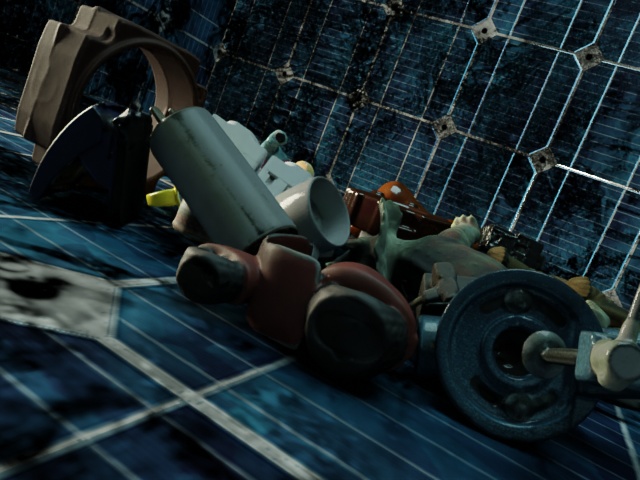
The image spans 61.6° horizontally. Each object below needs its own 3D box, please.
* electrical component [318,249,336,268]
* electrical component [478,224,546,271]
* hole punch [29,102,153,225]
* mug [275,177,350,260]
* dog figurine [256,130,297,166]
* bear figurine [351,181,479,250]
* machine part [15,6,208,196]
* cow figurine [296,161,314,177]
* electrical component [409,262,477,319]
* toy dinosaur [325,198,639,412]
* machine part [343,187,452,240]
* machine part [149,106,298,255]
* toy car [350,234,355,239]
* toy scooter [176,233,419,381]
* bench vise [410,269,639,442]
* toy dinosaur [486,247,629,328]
[{"bbox_3d":[-0.001,-0.002,0.711,0.048,0.074,0.119,25,5,22],"label":"electrical component"},{"bbox_3d":[0.346,0.024,1.002,0.134,0.058,0.115,24,-9,-8],"label":"electrical component"},{"bbox_3d":[-0.227,-0.085,0.551,0.092,0.115,0.142,13,9,-5],"label":"hole punch"},{"bbox_3d":[-0.030,-0.006,0.612,0.107,0.109,0.080,-18,-37,34],"label":"mug"},{"bbox_3d":[-0.125,-0.133,1.119,0.191,0.108,0.219,-20,-4,-13],"label":"dog figurine"},{"bbox_3d":[0.171,-0.011,0.957,0.196,0.132,0.120,42,27,12],"label":"bear figurine"},{"bbox_3d":[-0.246,-0.162,0.665,0.087,0.201,0.201,29,10,27],"label":"machine part"},{"bbox_3d":[-0.061,-0.086,0.928,0.167,0.068,0.098,-8,-20,39],"label":"cow figurine"},{"bbox_3d":[0.115,0.066,0.494,0.078,0.102,0.045,10,47,0],"label":"electrical component"},{"bbox_3d":[0.178,0.069,0.593,0.192,0.131,0.405,-5,30,-45],"label":"toy dinosaur"},{"bbox_3d":[0.115,-0.031,0.811,0.179,0.056,0.179,18,10,-3],"label":"machine part"},{"bbox_3d":[-0.098,-0.051,0.543,0.243,0.079,0.079,51,18,18],"label":"machine part"},{"bbox_3d":[-0.005,-0.048,1.055,0.202,0.056,0.073,18,14,-12],"label":"toy car"},{"bbox_3d":[-0.007,0.040,0.419,0.184,0.075,0.135,20,10,16],"label":"toy scooter"},{"bbox_3d":[0.178,0.085,0.371,0.224,0.129,0.240,15,-10,7],"label":"bench vise"},{"bbox_3d":[0.358,0.096,0.914,0.198,0.105,0.472,25,1,-35],"label":"toy dinosaur"}]
